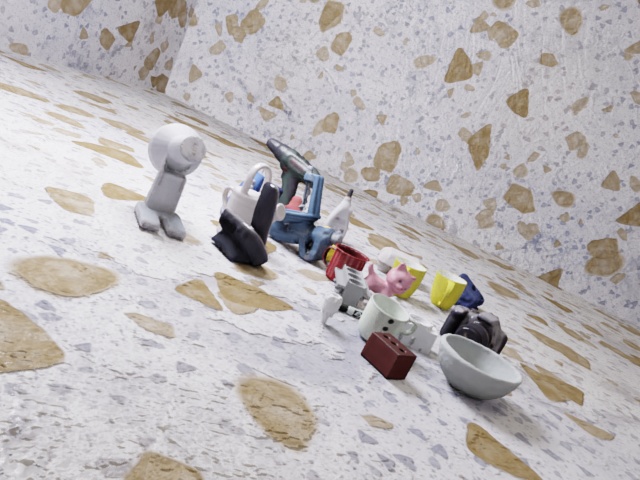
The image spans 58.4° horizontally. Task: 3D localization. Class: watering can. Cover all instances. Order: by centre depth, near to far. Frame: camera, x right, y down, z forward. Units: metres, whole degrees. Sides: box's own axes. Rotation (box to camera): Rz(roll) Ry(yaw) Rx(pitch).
[{"bbox_3d":[-0.159,-0.088,1.365,0.173,0.194,0.101,25,12,4],"label":"watering can"}]

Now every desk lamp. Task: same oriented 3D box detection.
[{"bbox_3d":[-0.314,-0.139,1.239,0.118,0.213,0.202,17,14,-30],"label":"desk lamp"}]

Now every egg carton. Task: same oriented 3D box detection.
[{"bbox_3d":[0.242,0.077,1.725,0.150,0.069,0.107,24,12,-1],"label":"egg carton"}]

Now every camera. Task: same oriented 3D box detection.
[{"bbox_3d":[0.347,0.208,1.315,0.142,0.101,0.137,32,15,30],"label":"camera"}]

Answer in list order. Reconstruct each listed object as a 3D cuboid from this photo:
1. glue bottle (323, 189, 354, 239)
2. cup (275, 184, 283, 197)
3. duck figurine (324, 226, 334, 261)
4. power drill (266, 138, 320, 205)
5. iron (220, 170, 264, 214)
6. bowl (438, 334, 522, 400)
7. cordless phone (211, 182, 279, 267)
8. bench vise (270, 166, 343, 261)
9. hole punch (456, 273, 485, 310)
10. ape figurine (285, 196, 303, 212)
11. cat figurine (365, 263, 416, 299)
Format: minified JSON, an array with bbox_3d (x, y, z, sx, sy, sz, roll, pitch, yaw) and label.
[{"bbox_3d":[0.069,-0.083,1.819,0.078,0.173,0.037,21,13,-16],"label":"glue bottle"},{"bbox_3d":[-0.162,-0.122,1.725,0.092,0.095,0.117,15,16,-37],"label":"cup"},{"bbox_3d":[0.014,0.006,1.554,0.105,0.086,0.077,14,16,-40],"label":"duck figurine"},{"bbox_3d":[-0.114,-0.196,1.860,0.229,0.208,0.076,29,13,18],"label":"power drill"},{"bbox_3d":[-0.192,-0.119,1.551,0.119,0.141,0.258,23,13,-5],"label":"iron"},{"bbox_3d":[0.291,0.252,1.087,0.167,0.075,0.167,23,13,-5],"label":"bowl"},{"bbox_3d":[-0.149,-0.050,1.247,0.094,0.185,0.147,11,18,-46],"label":"cordless phone"},{"bbox_3d":[-0.017,-0.068,1.487,0.207,0.220,0.122,26,13,8],"label":"bench vise"},{"bbox_3d":[0.448,0.160,1.724,0.101,0.091,0.109,30,13,22],"label":"hole punch"},{"bbox_3d":[-0.080,-0.093,1.767,0.078,0.092,0.076,24,12,0],"label":"ape figurine"},{"bbox_3d":[0.165,0.099,1.381,0.128,0.118,0.067,24,12,-2],"label":"cat figurine"}]
